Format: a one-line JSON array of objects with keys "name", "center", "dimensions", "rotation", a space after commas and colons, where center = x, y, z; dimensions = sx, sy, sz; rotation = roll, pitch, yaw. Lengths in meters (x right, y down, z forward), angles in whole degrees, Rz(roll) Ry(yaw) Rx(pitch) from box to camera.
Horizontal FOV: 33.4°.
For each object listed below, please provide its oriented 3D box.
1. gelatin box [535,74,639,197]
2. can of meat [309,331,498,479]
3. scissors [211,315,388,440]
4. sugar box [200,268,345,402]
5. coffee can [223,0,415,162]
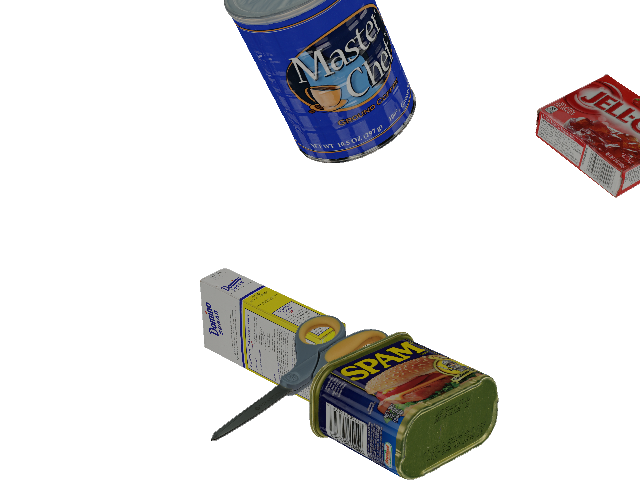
[{"name": "gelatin box", "center": [0.217, -0.081, 0.796], "dimensions": [0.073, 0.030, 0.089], "rotation": [-27, 52, -22]}, {"name": "can of meat", "center": [0.058, 0.111, 0.719], "dimensions": [0.101, 0.057, 0.084], "rotation": [-18, 28, -39]}, {"name": "scissors", "center": [-0.030, 0.114, 0.942], "dimensions": [0.201, 0.016, 0.096], "rotation": [-19, 34, -29]}, {"name": "sugar box", "center": [-0.052, 0.102, 1.141], "dimensions": [0.176, 0.093, 0.048], "rotation": [25, 38, 36]}, {"name": "coffee can", "center": [0.002, -0.144, 0.808], "dimensions": [0.103, 0.102, 0.140], "rotation": [0, -43, 30]}]
